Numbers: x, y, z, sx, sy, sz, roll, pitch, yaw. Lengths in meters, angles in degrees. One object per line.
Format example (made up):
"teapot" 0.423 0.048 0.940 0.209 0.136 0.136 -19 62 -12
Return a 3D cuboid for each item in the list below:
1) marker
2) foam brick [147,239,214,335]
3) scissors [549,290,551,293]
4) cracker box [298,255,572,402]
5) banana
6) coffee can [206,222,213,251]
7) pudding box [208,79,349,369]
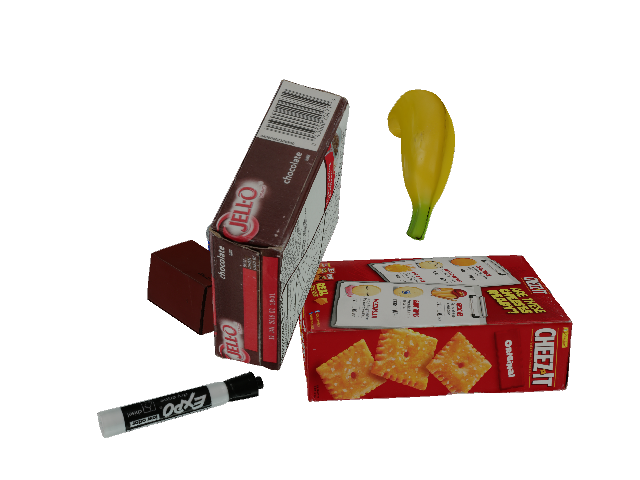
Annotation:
"marker" -0.099 0.117 0.767 0.121 0.020 0.020 -13 4 -20
"foam brick" -0.114 0.042 0.980 0.078 0.051 0.052 29 32 35
"scissors" 0.161 0.065 1.151 0.201 0.016 0.096 -9 40 -29
"cracker box" 0.089 0.073 0.925 0.213 0.072 0.164 -1 19 -3
"banana" 0.070 -0.075 0.782 0.037 0.070 0.197 25 26 -11
"coffee can" -0.087 0.049 1.334 0.103 0.140 0.103 -1 26 0
"pudding box" -0.019 -0.008 0.520 0.039 0.113 0.090 15 -42 10
